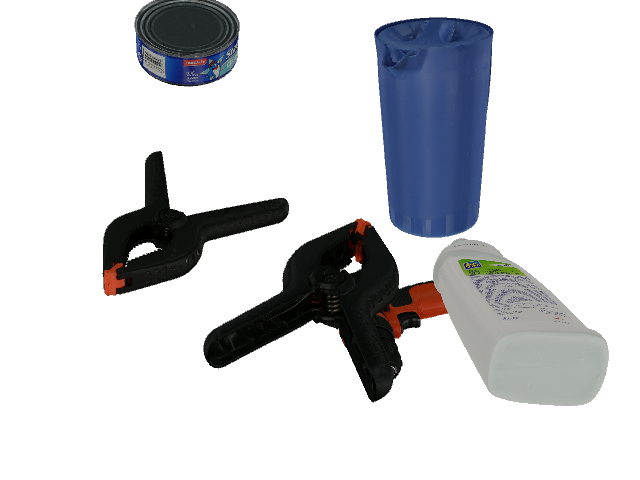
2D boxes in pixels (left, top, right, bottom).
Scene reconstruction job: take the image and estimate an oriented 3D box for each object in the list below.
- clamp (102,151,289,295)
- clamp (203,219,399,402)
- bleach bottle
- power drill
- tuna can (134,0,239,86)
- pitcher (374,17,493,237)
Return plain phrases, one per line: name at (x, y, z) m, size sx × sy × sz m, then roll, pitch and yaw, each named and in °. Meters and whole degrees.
clamp at (-0.152, -0.017, 1.036) m, size 0.165 × 0.036 × 0.209 m, roll 25°, pitch 40°, yaw 23°
clamp at (0.014, 0.043, 0.703) m, size 0.120 × 0.039 × 0.171 m, roll 20°, pitch 41°, yaw 19°
bleach bottle at (0.165, 0.057, 0.958) m, size 0.102 × 0.068 × 0.251 m, roll 5°, pitch 21°, yaw -9°
power drill at (0.111, 0.082, 1.130) m, size 0.187 × 0.057 × 0.184 m, roll -6°, pitch 28°, yaw -11°
tuna can at (-0.110, -0.166, 0.884) m, size 0.086 × 0.086 × 0.034 m, roll 0°, pitch -44°, yaw -7°
pitcher at (0.139, -0.135, 1.251) m, size 0.149 × 0.243 × 0.145 m, roll -5°, pitch 26°, yaw -3°
